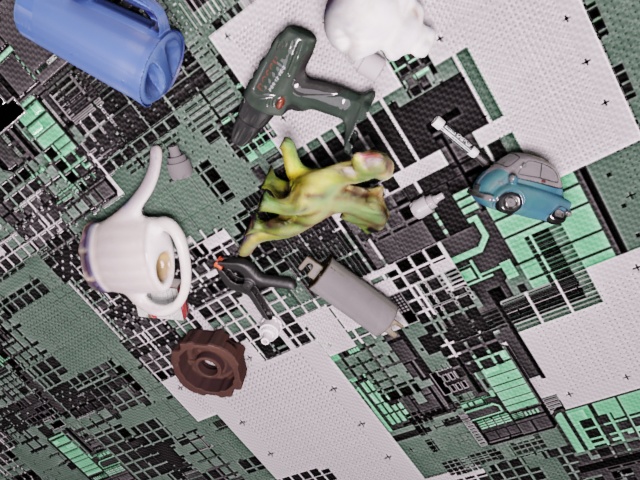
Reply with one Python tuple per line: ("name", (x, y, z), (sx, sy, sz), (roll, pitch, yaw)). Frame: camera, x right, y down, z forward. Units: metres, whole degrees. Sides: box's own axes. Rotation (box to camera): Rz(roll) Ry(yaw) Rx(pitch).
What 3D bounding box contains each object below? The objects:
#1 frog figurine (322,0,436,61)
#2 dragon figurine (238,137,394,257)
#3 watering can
("frog figurine", (0.089, -0.317, 0.755), (0.159, 0.123, 0.136), (42, 99, 1))
("dragon figurine", (0.003, -0.046, 0.912), (0.242, 0.125, 0.402), (15, 149, -12))
("watering can", (-0.369, -0.009, 1.024), (0.224, 0.105, 0.344), (-3, 104, 13))
